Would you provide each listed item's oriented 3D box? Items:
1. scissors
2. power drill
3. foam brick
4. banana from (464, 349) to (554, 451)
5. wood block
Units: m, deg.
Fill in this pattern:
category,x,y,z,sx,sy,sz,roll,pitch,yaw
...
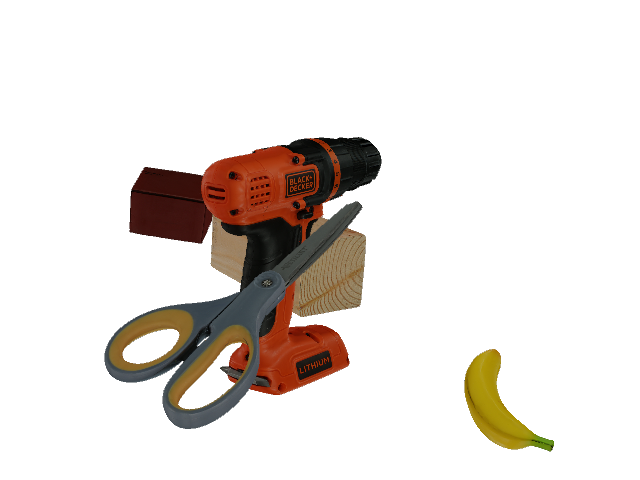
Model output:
category,x,y,z,sx,sy,sz,roll,pitch,yaw
scissors,-0.051,0.030,0.623,0.096,0.016,0.201,9,40,18
power drill,-0.016,0.014,0.837,0.057,0.188,0.184,10,17,41
foam brick,-0.150,-0.036,1.085,0.078,0.051,0.053,9,31,3
banana,0.197,0.181,1.210,0.069,0.037,0.198,10,25,-15
wood block,-0.044,0.015,1.299,0.090,0.090,0.206,-8,19,-34
